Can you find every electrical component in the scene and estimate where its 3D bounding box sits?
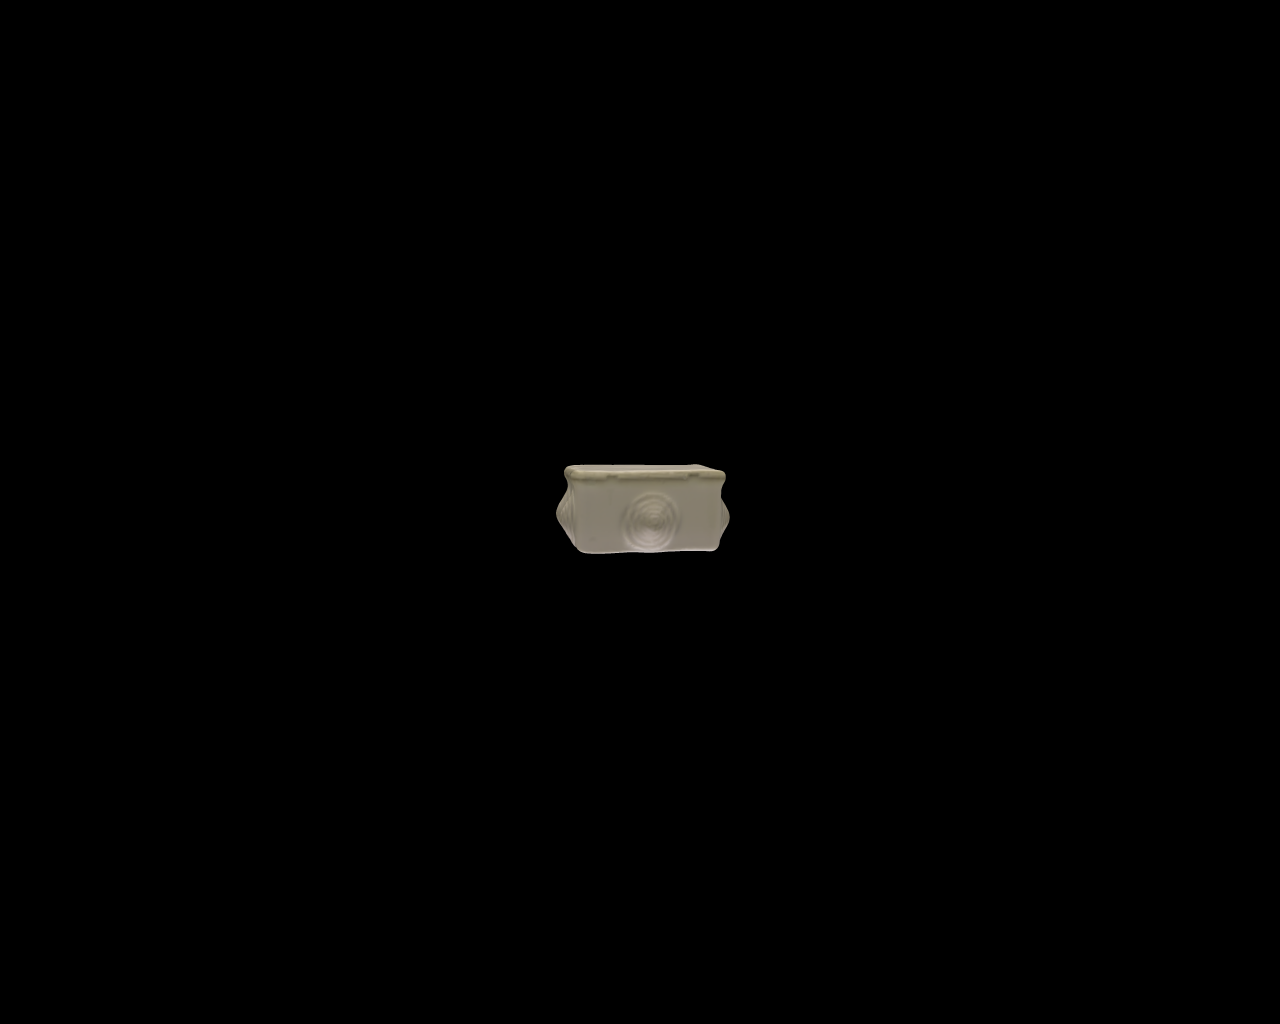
[{"bbox_3d":[0.001,-0.003,0.650,0.100,0.048,0.100,-1,5,-7],"label":"electrical component"}]
